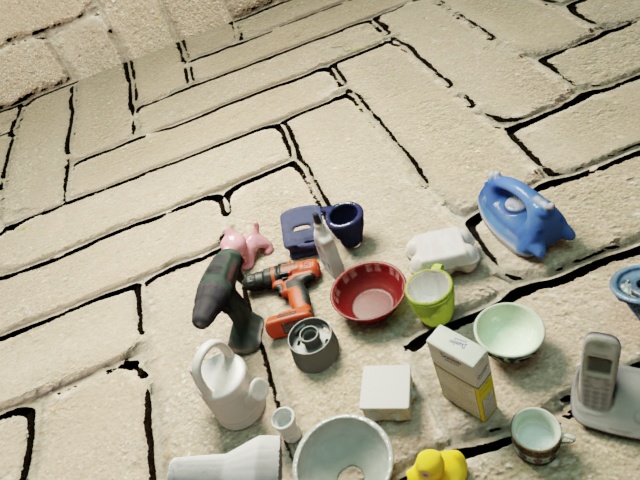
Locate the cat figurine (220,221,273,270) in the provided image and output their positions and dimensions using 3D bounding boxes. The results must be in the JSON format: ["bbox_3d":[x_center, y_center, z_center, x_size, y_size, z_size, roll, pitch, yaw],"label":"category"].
[{"bbox_3d":[-0.187,0.007,1.380,0.128,0.118,0.067,-42,46,-23],"label":"cat figurine"}]

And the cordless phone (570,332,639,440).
[{"bbox_3d":[0.459,0.214,0.861,0.147,0.185,0.094,5,47,25],"label":"cordless phone"}]

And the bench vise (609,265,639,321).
[{"bbox_3d":[0.566,0.084,0.932,0.121,0.220,0.207,-25,42,-5],"label":"bench vise"}]

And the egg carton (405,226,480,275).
[{"bbox_3d":[0.259,0.030,1.221,0.150,0.069,0.107,-13,42,7],"label":"egg carton"}]

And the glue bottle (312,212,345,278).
[{"bbox_3d":[0.012,0.005,1.264,0.037,0.173,0.078,-29,42,-10],"label":"glue bottle"}]

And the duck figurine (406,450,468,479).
[{"bbox_3d":[0.179,0.357,0.892,0.104,0.086,0.077,-27,42,-8],"label":"duck figurine"}]

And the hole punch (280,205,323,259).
[{"bbox_3d":[-0.036,-0.021,1.372,0.108,0.091,0.101,-13,42,8],"label":"hole punch"}]

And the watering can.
[{"bbox_3d":[-0.170,0.258,1.049,0.172,0.194,0.101,-7,43,14],"label":"watering can"}]

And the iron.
[{"bbox_3d":[0.415,-0.078,1.222,0.119,0.142,0.257,-29,42,-10],"label":"iron"}]

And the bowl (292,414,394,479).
[{"bbox_3d":[0.044,0.375,0.933,0.167,0.075,0.167,-11,42,10],"label":"bowl"}]

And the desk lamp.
[{"bbox_3d":[-0.130,0.391,0.877,0.203,0.214,0.118,-12,42,9],"label":"desk lamp"}]

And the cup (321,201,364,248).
[{"bbox_3d":[0.055,-0.032,1.346,0.117,0.095,0.092,21,56,37],"label":"cup"}]

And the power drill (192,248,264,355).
[{"bbox_3d":[-0.186,0.139,1.171,0.075,0.209,0.229,-9,43,12],"label":"power drill"}]
